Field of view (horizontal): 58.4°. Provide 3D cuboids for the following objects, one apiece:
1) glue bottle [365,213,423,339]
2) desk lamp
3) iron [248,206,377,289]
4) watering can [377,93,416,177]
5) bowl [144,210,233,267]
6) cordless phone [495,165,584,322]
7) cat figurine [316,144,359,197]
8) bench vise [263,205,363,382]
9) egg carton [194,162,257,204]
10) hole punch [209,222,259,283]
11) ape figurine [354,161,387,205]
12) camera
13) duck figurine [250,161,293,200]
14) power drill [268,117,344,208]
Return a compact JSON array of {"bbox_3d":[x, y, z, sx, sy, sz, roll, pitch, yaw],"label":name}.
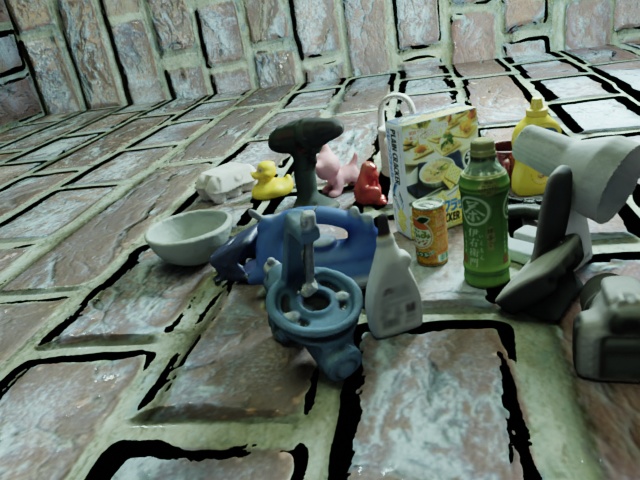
[{"bbox_3d":[0.093,0.045,0.763,0.078,0.173,0.037,-15,25,-12],"label":"glue bottle"},{"bbox_3d":[0.363,-0.061,0.854,0.118,0.214,0.202,-25,29,-32],"label":"desk lamp"},{"bbox_3d":[0.009,0.003,0.926,0.258,0.142,0.118,-6,24,6],"label":"iron"},{"bbox_3d":[0.190,-0.260,1.386,0.101,0.194,0.173,-6,24,8],"label":"watering can"},{"bbox_3d":[-0.244,0.004,1.096,0.167,0.075,0.167,-7,24,4],"label":"bowl"},{"bbox_3d":[0.299,0.001,0.773,0.093,0.185,0.148,10,30,36],"label":"cordless phone"},{"bbox_3d":[0.037,-0.166,1.323,0.128,0.118,0.067,-18,25,-19],"label":"cat figurine"},{"bbox_3d":[-0.035,0.053,0.732,0.206,0.220,0.122,15,33,42],"label":"bench vise"},{"bbox_3d":[-0.231,-0.145,1.433,0.107,0.069,0.151,15,33,42],"label":"egg carton"},{"bbox_3d":[-0.139,0.017,1.010,0.100,0.091,0.109,1,26,21],"label":"hole punch"},{"bbox_3d":[0.108,-0.125,1.239,0.076,0.092,0.078,2,26,24],"label":"ape figurine"},{"bbox_3d":[0.364,0.086,0.665,0.143,0.101,0.137,-2,25,15],"label":"camera"},{"bbox_3d":[-0.119,-0.150,1.383,0.104,0.086,0.077,-11,24,-4],"label":"duck figurine"},{"bbox_3d":[-0.019,-0.163,1.226,0.076,0.209,0.228,-28,30,-35],"label":"power drill"}]
